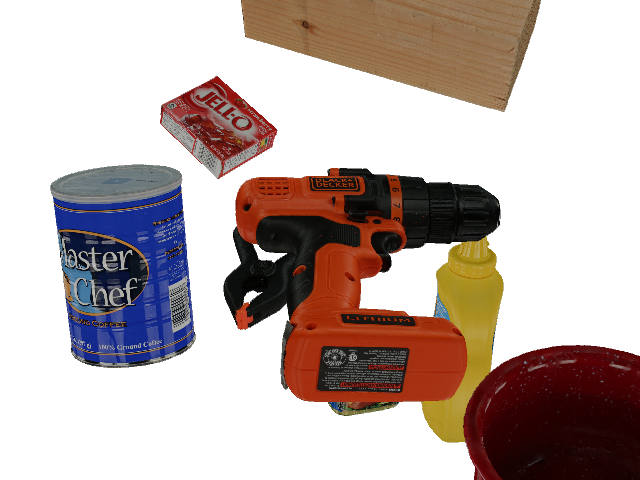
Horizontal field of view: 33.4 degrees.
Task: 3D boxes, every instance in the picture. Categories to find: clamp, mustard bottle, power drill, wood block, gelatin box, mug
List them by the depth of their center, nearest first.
[{"bbox_3d":[0.109,0.100,0.389,0.117,0.081,0.093,5,36,9],"label":"mug"},{"bbox_3d":[0.039,0.021,0.681,0.184,0.057,0.187,-1,35,-5],"label":"power drill"},{"bbox_3d":[0.053,-0.180,0.782,0.206,0.090,0.091,18,-27,11],"label":"wood block"},{"bbox_3d":[0.126,0.077,0.945,0.058,0.192,0.096,1,29,-2],"label":"mustard bottle"},{"bbox_3d":[-0.098,-0.110,1.023,0.073,0.089,0.030,-34,-22,-34],"label":"gelatin box"},{"bbox_3d":[-0.056,0.039,1.257,0.120,0.039,0.171,-2,40,10],"label":"clamp"}]

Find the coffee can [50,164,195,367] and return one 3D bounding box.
[{"bbox_3d":[-0.157,0.018,0.859,0.103,0.140,0.103,-3,17,1],"label":"coffee can"}]

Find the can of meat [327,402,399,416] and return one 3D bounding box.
[{"bbox_3d":[0.060,0.178,1.407,0.102,0.084,0.057,-5,25,-22],"label":"can of meat"}]
